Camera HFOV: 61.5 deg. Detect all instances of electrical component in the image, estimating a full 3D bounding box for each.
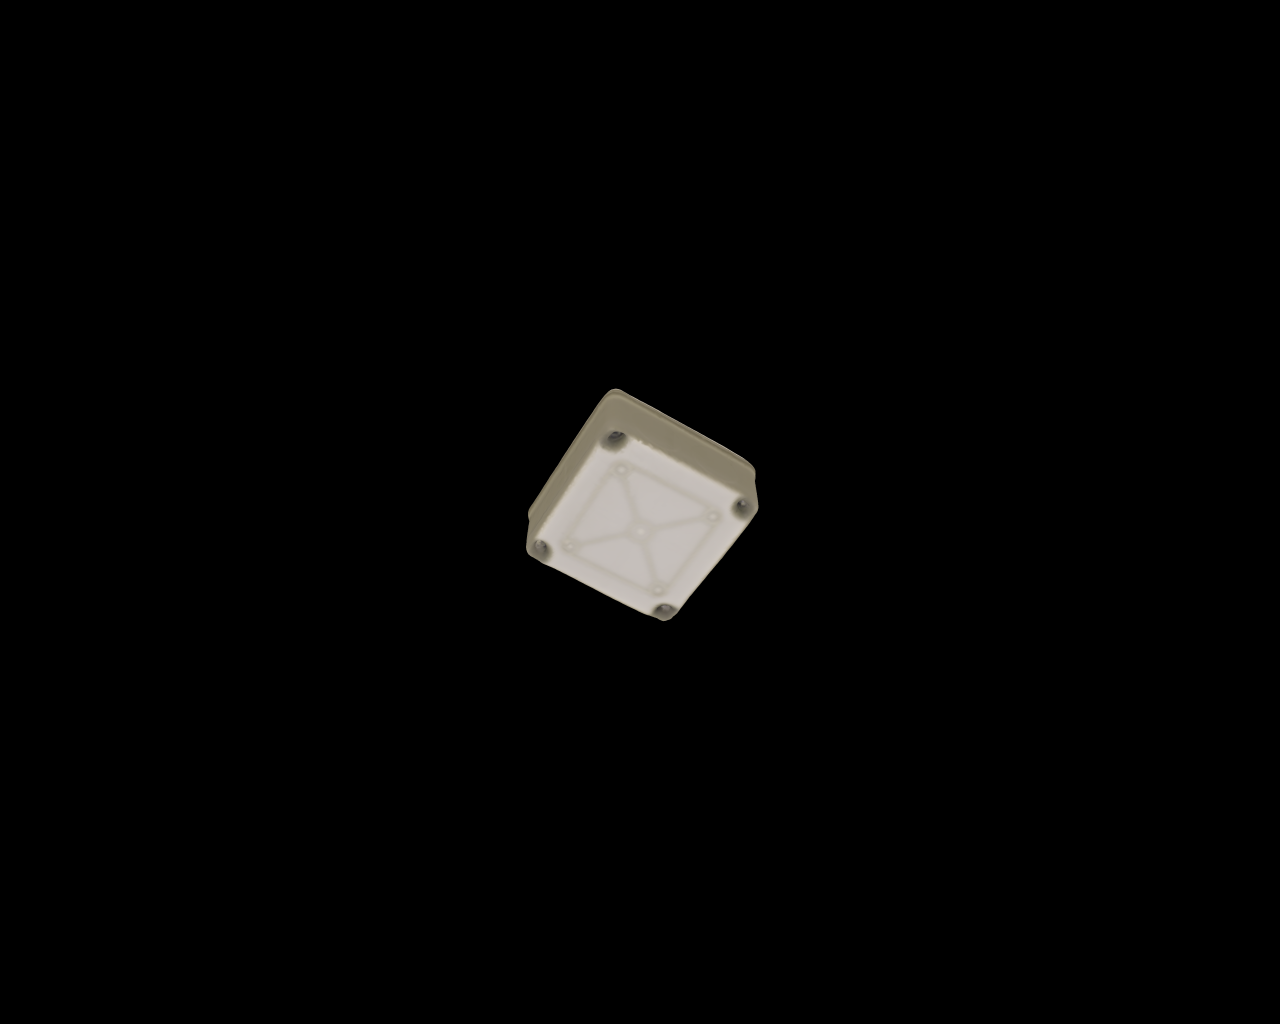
[{"bbox_3d":[0.001,-0.003,0.650,0.109,0.108,0.056,28,28,-16],"label":"electrical component"}]
